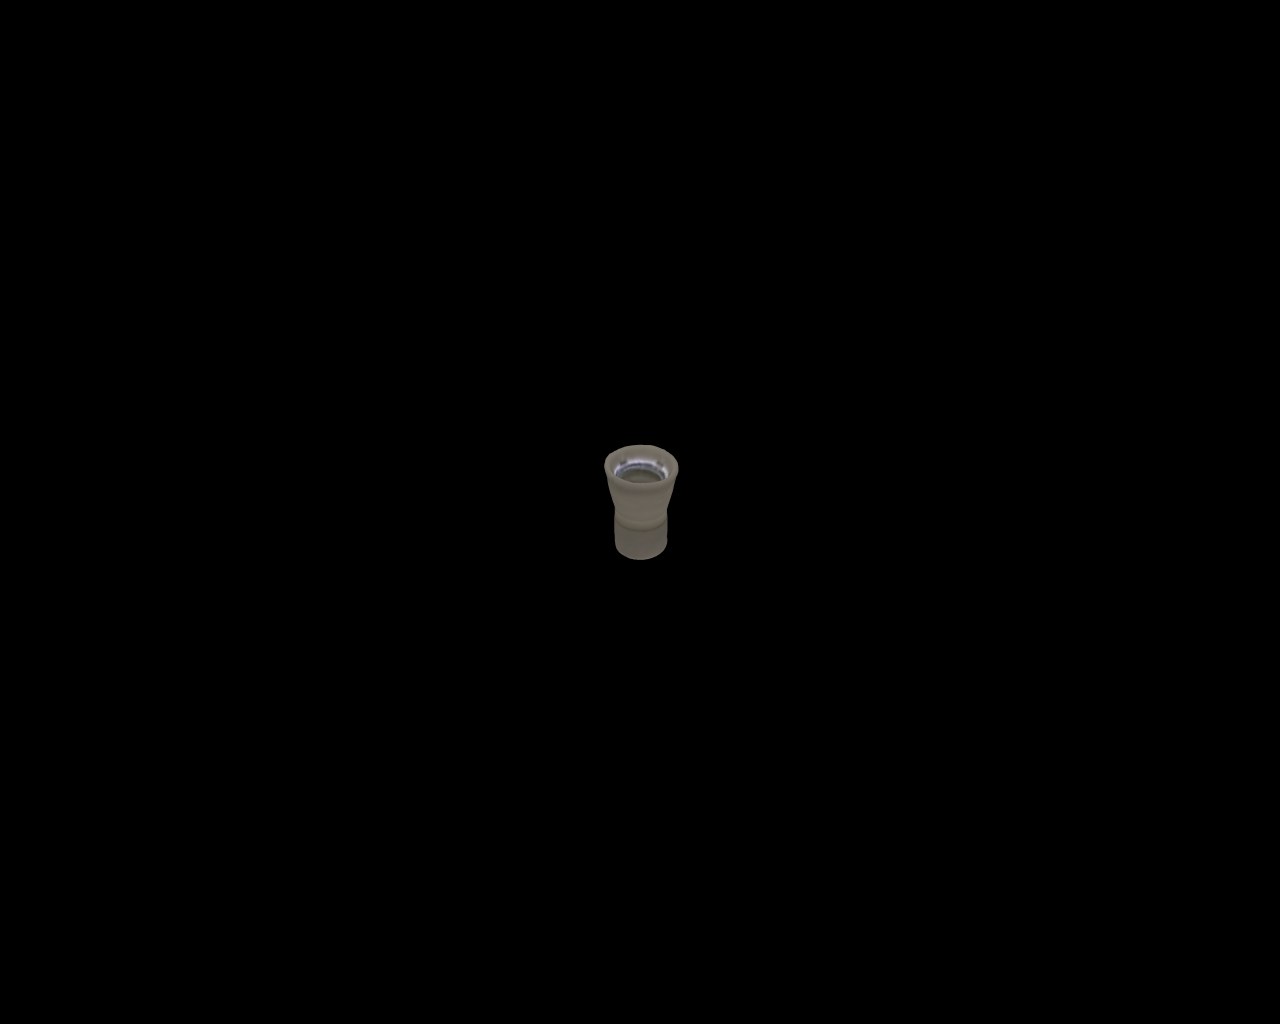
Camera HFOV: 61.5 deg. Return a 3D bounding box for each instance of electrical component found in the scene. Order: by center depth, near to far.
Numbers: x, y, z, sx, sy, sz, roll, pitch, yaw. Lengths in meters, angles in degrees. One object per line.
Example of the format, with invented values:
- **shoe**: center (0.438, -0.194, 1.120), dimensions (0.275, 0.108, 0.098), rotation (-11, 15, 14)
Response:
- **electrical component**: center (0.001, -0.003, 0.650), dimensions (0.044, 0.065, 0.044), rotation (0, 36, 0)
